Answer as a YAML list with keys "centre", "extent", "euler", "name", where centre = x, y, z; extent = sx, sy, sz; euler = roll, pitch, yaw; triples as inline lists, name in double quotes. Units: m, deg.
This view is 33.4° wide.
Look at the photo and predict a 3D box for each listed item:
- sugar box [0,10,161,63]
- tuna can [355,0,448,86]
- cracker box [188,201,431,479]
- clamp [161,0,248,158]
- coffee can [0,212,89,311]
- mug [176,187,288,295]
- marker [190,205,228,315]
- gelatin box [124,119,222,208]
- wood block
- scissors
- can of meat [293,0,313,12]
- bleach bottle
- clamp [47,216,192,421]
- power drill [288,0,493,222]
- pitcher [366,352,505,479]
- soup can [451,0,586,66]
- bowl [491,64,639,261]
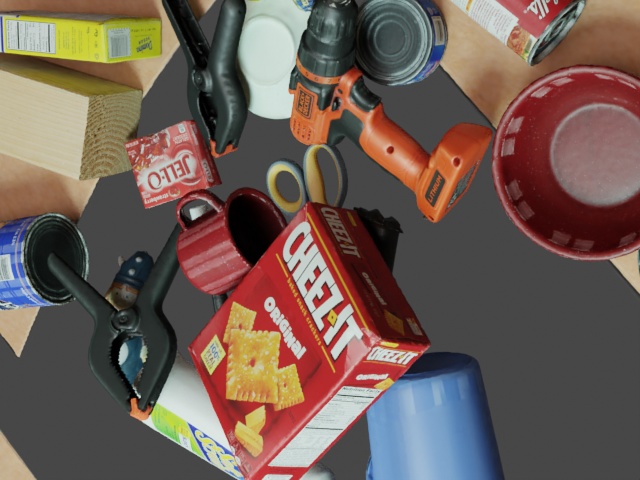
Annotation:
- centre: [-0.261, -0.211, 1.100]
  extent: [0.176, 0.093, 0.048]
  euler: [7, 105, 28]
  name: "sugar box"
- centre: [0.069, -0.182, 0.959]
  extent: [0.086, 0.033, 0.086]
  euler: [7, 105, 27]
  name: "tuna can"
- centre: [-0.019, 0.096, 0.974]
  extent: [0.214, 0.071, 0.164]
  euler: [-50, 50, 29]
  name: "cracker box"
- centre: [-0.112, -0.170, 1.048]
  extent: [0.120, 0.039, 0.171]
  euler: [34, 132, 45]
  name: "clamp"
- centre: [-0.346, 0.028, 1.197]
  extent: [0.141, 0.102, 0.103]
  euler: [-7, 98, 30]
  name: "coffee can"
- centre: [-0.095, -0.003, 1.054]
  extent: [0.082, 0.093, 0.117]
  euler: [-26, 121, 36]
  name: "mug"
- centre: [-0.113, 0.024, 1.117]
  extent: [0.020, 0.020, 0.121]
  euler: [-9, 97, 30]
  name: "marker"
- centre: [-0.153, -0.079, 1.107]
  extent: [0.089, 0.030, 0.073]
  euler: [-15, 96, 31]
  name: "gelatin box"
- centre: [-0.302, -0.139, 1.141]
  extent: [0.206, 0.090, 0.091]
  euler: [19, 110, 24]
  name: "wood block"
- centre: [-0.007, 0.001, 1.055]
  extent: [0.096, 0.016, 0.202]
  euler: [5, 104, 29]
  name: "scissors"
- centre: [0.009, -0.264, 0.960]
  extent: [0.084, 0.057, 0.102]
  euler: [-13, 95, 33]
  name: "can of meat"
- centre: [-0.076, 0.211, 1.104]
  extent: [0.251, 0.068, 0.103]
  euler: [29, 146, 19]
  name: "bleach bottle"
- centre: [-0.188, 0.078, 1.097]
  extent: [0.164, 0.036, 0.210]
  euler: [-21, 66, 7]
  name: "clamp"
- centre: [0.056, -0.114, 0.931]
  extent: [0.188, 0.057, 0.184]
  euler: [38, 152, 15]
  name: "power drill"
- centre: [0.105, 0.232, 0.992]
  extent: [0.149, 0.145, 0.243]
  euler: [-9, 94, 10]
  name: "pitcher"
- centre: [0.159, -0.202, 0.885]
  extent: [0.102, 0.068, 0.069]
  euler: [43, 118, 14]
  name: "soup can"
- centre: [0.228, -0.066, 0.887]
  extent: [0.162, 0.055, 0.162]
  euler: [7, 105, 27]
  name: "bowl"
